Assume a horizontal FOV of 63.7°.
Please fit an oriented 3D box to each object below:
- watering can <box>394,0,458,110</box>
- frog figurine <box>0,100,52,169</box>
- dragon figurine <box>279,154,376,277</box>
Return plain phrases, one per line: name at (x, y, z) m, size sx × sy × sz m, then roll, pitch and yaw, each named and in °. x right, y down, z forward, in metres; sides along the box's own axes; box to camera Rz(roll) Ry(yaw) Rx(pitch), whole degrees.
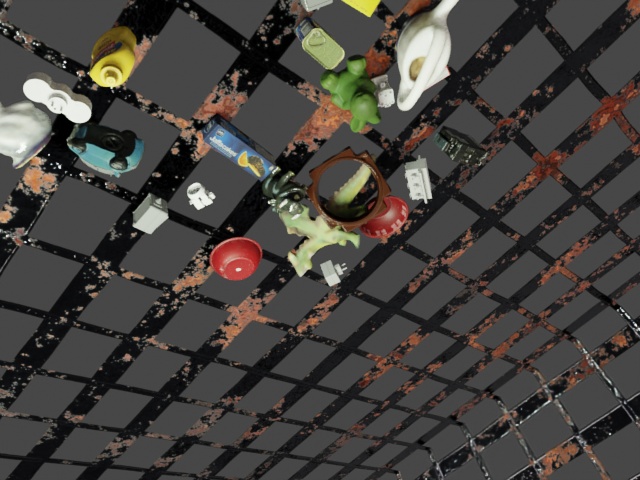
watering can at (0.250, -0.463, 1.158) m, size 0.104 × 0.230 × 0.340 m, roll 16°, pitch 124°, yaw -10°
frog figurine at (-0.661, -0.245, 1.088) m, size 0.157 × 0.123 × 0.139 m, roll 47°, pitch 71°, yaw -32°
dragon figurine at (0.005, -0.075, 1.496) m, size 0.242 × 0.124 × 0.403 m, roll 6°, pitch 114°, yaw -15°
